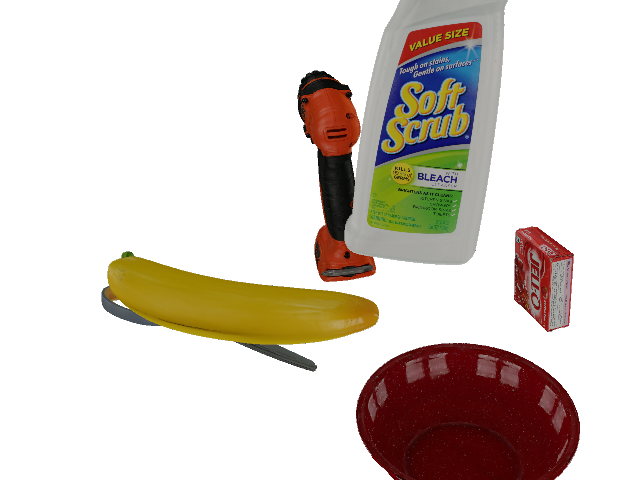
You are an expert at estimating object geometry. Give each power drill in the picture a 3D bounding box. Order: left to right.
[{"bbox_3d":[0.011,-0.067,1.058,0.057,0.188,0.184,-9,22,-1],"label":"power drill"}]

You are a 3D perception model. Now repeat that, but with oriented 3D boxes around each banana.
[{"bbox_3d":[-0.064,0.035,0.678,0.198,0.037,0.069,13,33,24],"label":"banana"}]

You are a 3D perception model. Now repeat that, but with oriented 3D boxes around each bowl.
[{"bbox_3d":[0.107,0.147,0.790,0.162,0.055,0.162,-1,35,0],"label":"bowl"}]

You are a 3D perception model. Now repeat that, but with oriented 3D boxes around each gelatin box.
[{"bbox_3d":[0.234,0.040,1.125,0.030,0.089,0.073,-13,29,-16],"label":"gelatin box"}]

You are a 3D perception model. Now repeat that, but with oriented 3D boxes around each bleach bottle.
[{"bbox_3d":[0.074,-0.110,0.748,0.102,0.251,0.068,7,25,10],"label":"bleach bottle"}]

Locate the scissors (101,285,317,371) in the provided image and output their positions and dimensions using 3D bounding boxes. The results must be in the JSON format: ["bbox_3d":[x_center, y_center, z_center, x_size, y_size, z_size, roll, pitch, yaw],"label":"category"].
[{"bbox_3d":[-0.085,0.062,0.898,0.202,0.016,0.096,13,25,13],"label":"scissors"}]
